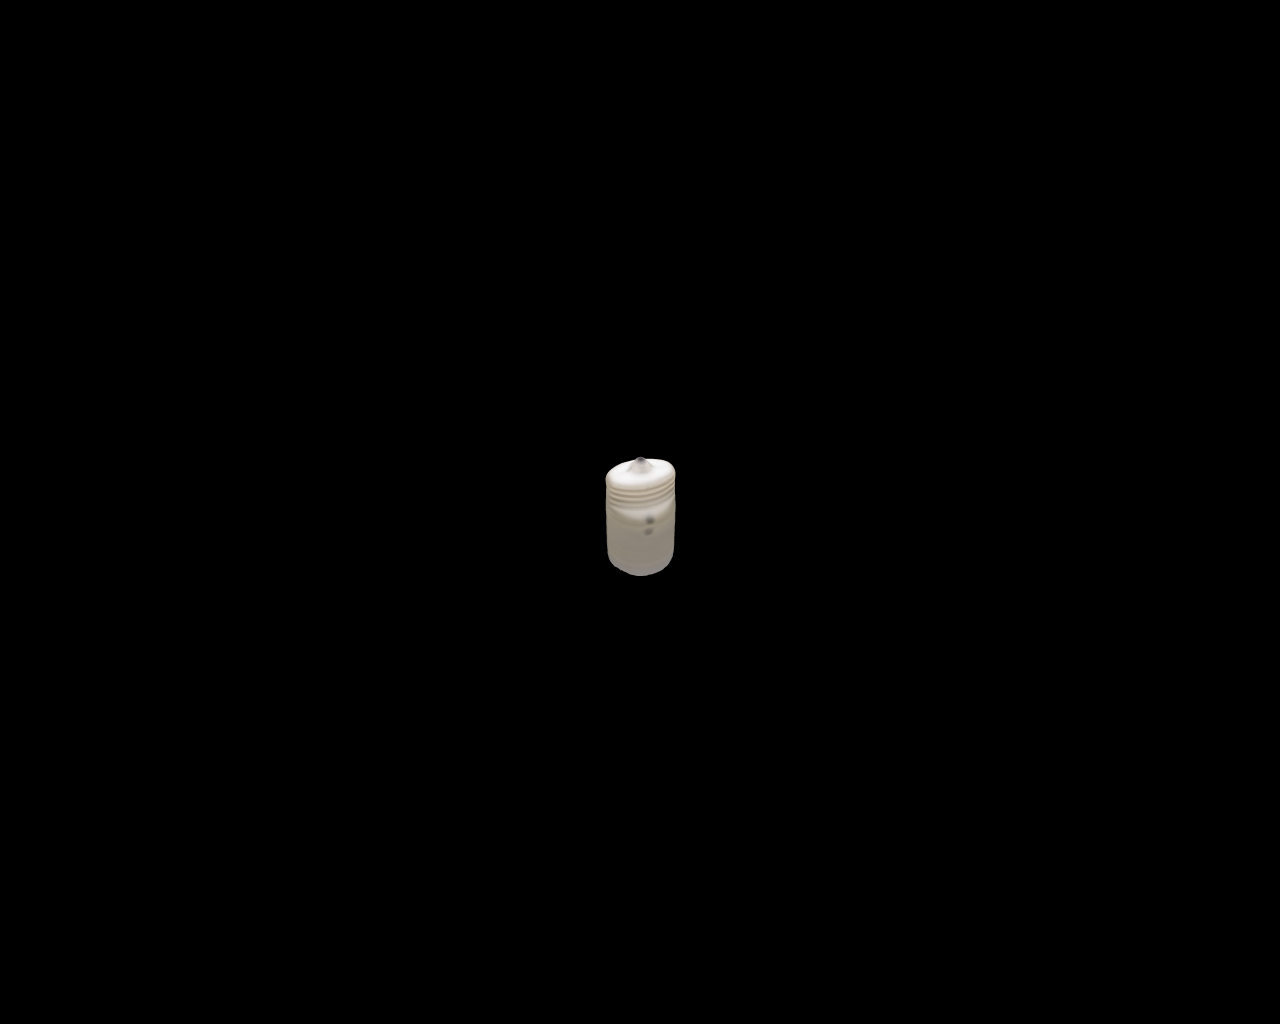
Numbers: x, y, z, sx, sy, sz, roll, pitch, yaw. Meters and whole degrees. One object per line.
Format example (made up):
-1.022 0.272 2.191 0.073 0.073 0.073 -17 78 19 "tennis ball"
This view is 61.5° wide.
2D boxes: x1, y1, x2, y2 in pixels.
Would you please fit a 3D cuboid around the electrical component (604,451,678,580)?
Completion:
0.001 -0.003 0.650 0.043 0.080 0.043 0 42 0 "electrical component"
